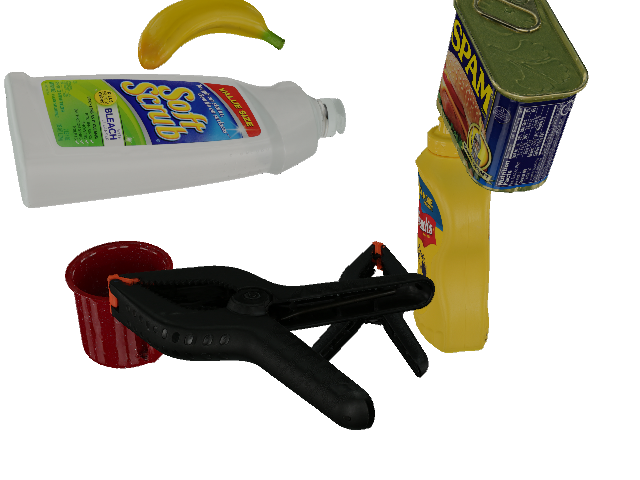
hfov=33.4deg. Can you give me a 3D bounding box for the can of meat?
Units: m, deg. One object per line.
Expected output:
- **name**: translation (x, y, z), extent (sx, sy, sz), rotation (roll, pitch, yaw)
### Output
- **can of meat**: translation (0.110, -0.091, 0.643), extent (0.057, 0.102, 0.084), rotation (-8, -39, -12)

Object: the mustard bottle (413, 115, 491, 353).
- **mustard bottle**: translation (0.104, -0.014, 0.836), extent (0.058, 0.192, 0.096), rotation (-4, 27, -4)

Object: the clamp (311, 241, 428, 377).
- **clamp**: translation (0.062, 0.073, 1.090), extent (0.120, 0.171, 0.039), rotation (11, -39, 11)

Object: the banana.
- **banana**: translation (-0.113, -0.205, 1.026), extent (0.070, 0.037, 0.197), rotation (44, 38, 19)

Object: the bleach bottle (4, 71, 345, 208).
- **bleach bottle**: translation (-0.105, -0.088, 0.813), extent (0.250, 0.102, 0.068), rotation (-9, -32, -17)

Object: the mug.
- **mug**: translation (-0.167, 0.064, 0.937), extent (0.093, 0.081, 0.117), rotation (-20, 37, -28)

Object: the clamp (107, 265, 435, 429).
- **clamp**: translation (-0.035, 0.047, 0.683), extent (0.210, 0.036, 0.164), rotation (12, 27, 22)
